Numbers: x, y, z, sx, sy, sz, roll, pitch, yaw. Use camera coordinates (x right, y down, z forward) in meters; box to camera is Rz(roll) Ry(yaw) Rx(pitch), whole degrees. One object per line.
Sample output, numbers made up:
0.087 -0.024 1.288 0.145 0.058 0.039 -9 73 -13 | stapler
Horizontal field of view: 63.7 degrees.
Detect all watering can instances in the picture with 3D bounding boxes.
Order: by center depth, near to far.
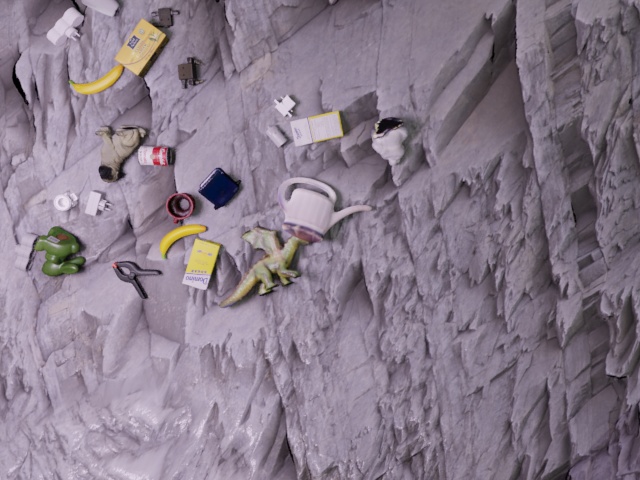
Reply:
0.006 -0.092 1.835 0.347 0.103 0.227 20 76 -9 | watering can

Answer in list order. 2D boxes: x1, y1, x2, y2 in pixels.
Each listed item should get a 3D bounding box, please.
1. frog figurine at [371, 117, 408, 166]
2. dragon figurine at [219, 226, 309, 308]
0.256 -0.353 1.837 0.138 0.125 0.156 -37 135 -4 | frog figurine
-0.210 0.072 1.878 0.410 0.121 0.244 -20 82 -1 | dragon figurine
